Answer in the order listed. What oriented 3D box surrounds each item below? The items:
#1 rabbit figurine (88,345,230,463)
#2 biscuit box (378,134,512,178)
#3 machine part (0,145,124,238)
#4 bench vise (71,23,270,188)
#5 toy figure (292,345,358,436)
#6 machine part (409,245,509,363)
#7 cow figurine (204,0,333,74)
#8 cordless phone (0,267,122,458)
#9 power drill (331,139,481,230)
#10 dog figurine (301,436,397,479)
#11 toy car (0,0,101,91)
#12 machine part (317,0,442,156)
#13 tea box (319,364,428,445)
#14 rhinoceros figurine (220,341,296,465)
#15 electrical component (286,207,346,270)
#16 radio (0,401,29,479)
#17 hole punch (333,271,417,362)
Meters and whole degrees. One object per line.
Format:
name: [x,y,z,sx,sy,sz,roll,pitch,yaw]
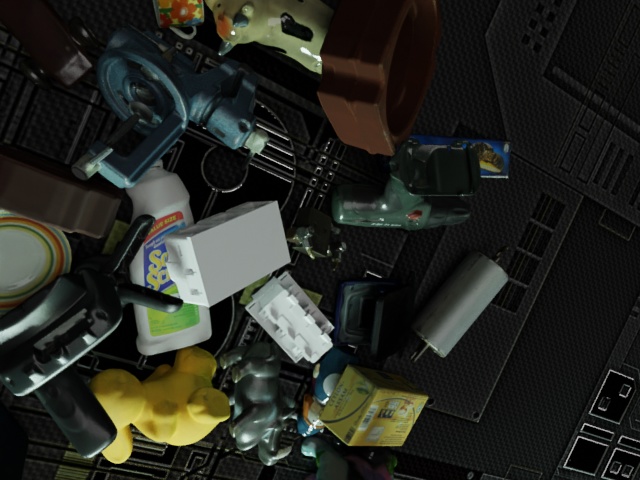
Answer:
rabbit figurine: [-0.230,0.207,0.699,0.162,0.122,0.173,-38,143,21]
biscuit box: [0.190,-0.127,0.817,0.203,0.063,0.059,-1,101,-21]
machine part: [-0.306,-0.058,0.590,0.179,0.179,0.056,22,92,-23]
bench vise: [-0.179,-0.137,0.621,0.223,0.129,0.240,42,51,-16]
toy figure: [0.007,0.239,0.834,0.064,0.057,0.154,27,93,18]
machine part: [0.224,0.102,0.873,0.079,0.079,0.243,42,85,-23]
cow figurine: [-0.052,-0.267,0.663,0.195,0.085,0.127,20,62,-26]
cordless phone: [-0.265,0.138,0.598,0.146,0.089,0.184,-36,91,-7]
power drill: [0.140,-0.067,0.743,0.232,0.207,0.086,0,82,-11]
dog figurine: [0.058,0.390,0.798,0.191,0.219,0.108,-1,105,-20]
toy car: [-0.329,-0.255,0.587,0.089,0.053,0.202,-41,101,0]
machine part: [0.079,-0.226,0.677,0.087,0.201,0.201,19,80,20]
tea box: [0.086,0.256,0.825,0.169,0.068,0.098,30,90,-51]
rhinoceros figurine: [-0.090,0.240,0.792,0.112,0.073,0.190,-9,103,-30]
electrical component: [-0.002,-0.003,0.756,0.102,0.045,0.078,34,65,-47]
radio: [-0.436,0.200,0.615,0.073,0.131,0.229,-29,111,-12]
hole punch: [0.086,0.115,0.829,0.116,0.092,0.142,-6,103,-51]
